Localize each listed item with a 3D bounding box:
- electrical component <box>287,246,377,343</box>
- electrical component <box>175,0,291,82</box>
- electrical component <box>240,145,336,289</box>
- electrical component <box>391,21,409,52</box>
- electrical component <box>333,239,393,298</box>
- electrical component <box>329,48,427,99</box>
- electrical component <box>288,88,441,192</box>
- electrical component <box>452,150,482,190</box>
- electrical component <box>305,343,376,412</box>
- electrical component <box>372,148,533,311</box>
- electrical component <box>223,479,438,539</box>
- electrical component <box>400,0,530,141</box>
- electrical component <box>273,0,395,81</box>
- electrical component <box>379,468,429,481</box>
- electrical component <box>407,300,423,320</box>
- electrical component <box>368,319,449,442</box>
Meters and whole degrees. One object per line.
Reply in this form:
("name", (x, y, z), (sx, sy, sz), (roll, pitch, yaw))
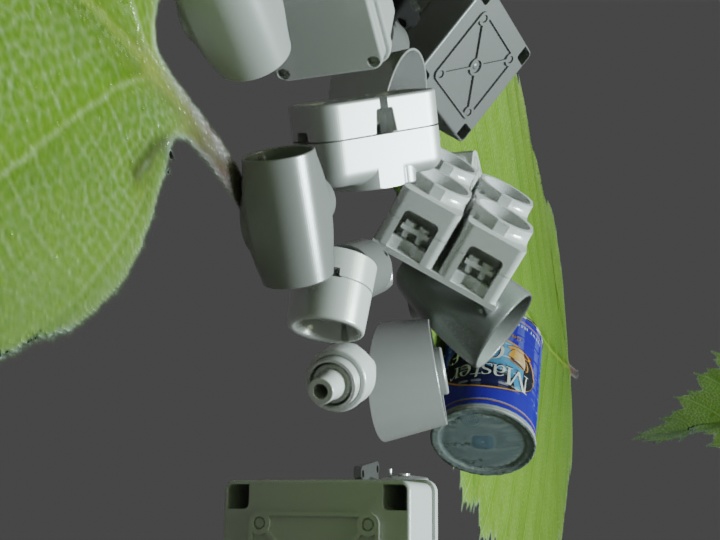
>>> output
("electrical component", (-0.019, 0.017, 0.689), (0.055, 0.055, 0.047), (54, 39, -61))
("electrical component", (-0.066, -0.156, 0.578), (0.077, 0.044, 0.079), (69, 24, -46))
("electrical component", (-0.038, -0.037, 0.650), (0.079, 0.044, 0.077), (-51, 135, -66))
("electrical component", (0.008, -0.182, 0.834), (0.081, 0.043, 0.043), (1, 86, -74))
("electrical component", (0.000, 0.000, 0.774), (0.081, 0.043, 0.043), (-21, 107, -73))
("electrical component", (0.015, -0.113, 0.808), (0.099, 0.064, 0.099), (-3, 90, -74))
("electrical component", (0.005, -0.086, 0.719), (0.095, 0.054, 0.059), (-13, 104, -29))
("electrical component", (0.096, -0.084, 1.099), (0.080, 0.051, 0.080), (-3, 90, -74))
("electrical component", (-0.016, 0.073, 0.707), (0.062, 0.043, 0.043), (-23, 109, -71))
("electrical component", (0.081, -0.044, 0.885), (0.060, 0.105, 0.186), (-61, 180, 18))
("electrical component", (-0.016, 0.167, 0.576), (0.056, 0.109, 0.108), (33, 56, -67))
("electrical component", (0.084, -0.189, 0.951), (0.108, 0.056, 0.109), (-52, 141, -3))
("electrical component", (-0.027, -0.178, 0.655), (0.057, 0.078, 0.113), (-80, 159, -45))
("electrical component", (0.036, 0.199, 0.864), (0.040, 0.040, 0.078), (22, 66, -72))
("electrical component", (0.073, 0.018, 1.010), (0.055, 0.047, 0.055), (-3, 90, -74))
("electrical component", (0.040, 0.090, 0.899), (0.099, 0.064, 0.099), (-10, 90, -85))
